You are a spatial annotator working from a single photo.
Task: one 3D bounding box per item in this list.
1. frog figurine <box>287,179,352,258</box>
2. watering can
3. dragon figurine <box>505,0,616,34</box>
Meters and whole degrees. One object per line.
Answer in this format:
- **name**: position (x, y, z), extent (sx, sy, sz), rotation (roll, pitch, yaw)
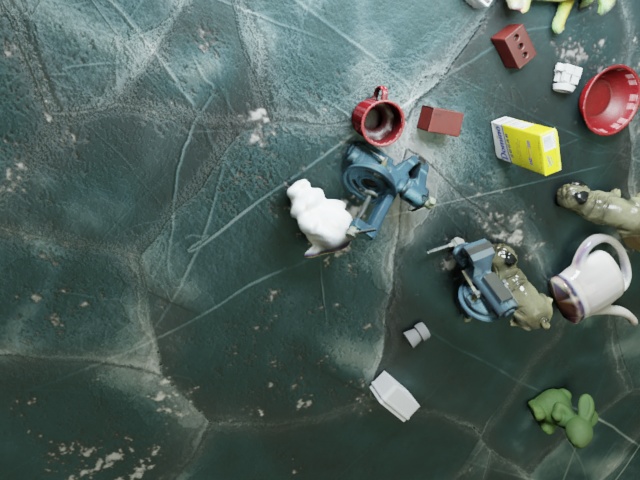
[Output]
- **frog figurine**: position (0.003, -0.054, 1.074), extent (0.139, 0.122, 0.158), rotation (-27, 110, -42)
- **watering can**: position (0.736, 0.146, 1.367), extent (0.225, 0.105, 0.342), rotation (-31, 114, -3)
- **dragon figurine**: position (0.528, -0.593, 1.056), extent (0.241, 0.123, 0.412), rotation (44, 84, -17)
